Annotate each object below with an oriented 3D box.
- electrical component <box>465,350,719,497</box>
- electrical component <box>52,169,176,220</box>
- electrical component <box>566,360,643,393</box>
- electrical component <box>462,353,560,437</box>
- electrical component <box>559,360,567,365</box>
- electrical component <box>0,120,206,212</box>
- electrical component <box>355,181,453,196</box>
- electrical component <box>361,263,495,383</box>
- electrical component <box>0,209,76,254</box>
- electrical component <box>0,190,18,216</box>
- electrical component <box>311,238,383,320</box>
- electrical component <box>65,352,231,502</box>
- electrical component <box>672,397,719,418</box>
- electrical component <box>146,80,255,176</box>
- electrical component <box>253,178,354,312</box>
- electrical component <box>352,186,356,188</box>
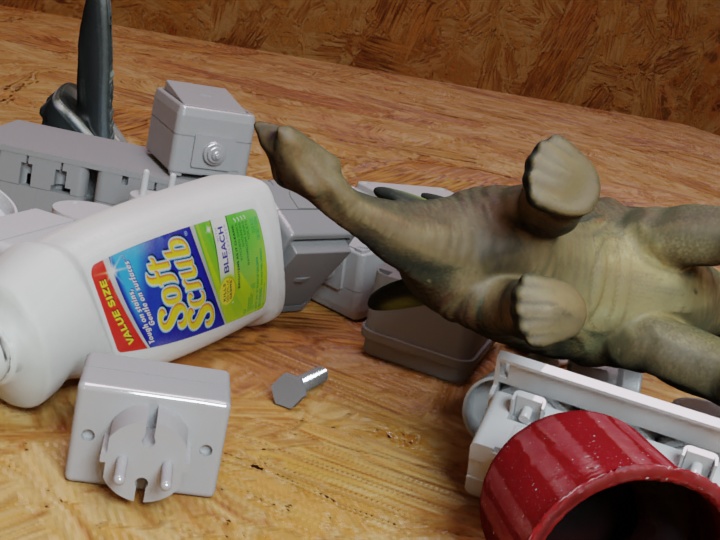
[{"bbox_3d":[0.116,0.094,0.515,0.121,0.078,0.063,17,45,17],"label":"electrical component"},{"bbox_3d":[-0.148,-0.035,0.766,0.138,0.073,0.052,7,16,-18],"label":"electrical component"},{"bbox_3d":[0.153,0.073,0.682,0.046,0.040,0.040,10,14,11],"label":"electrical component"},{"bbox_3d":[0.094,0.073,0.625,0.043,0.043,0.081,19,16,22],"label":"electrical component"},{"bbox_3d":[0.132,0.043,0.773,0.040,0.040,0.046,-3,15,-44],"label":"electrical component"},{"bbox_3d":[-0.203,-0.064,0.856,0.186,0.060,0.105,12,15,-1],"label":"electrical component"},{"bbox_3d":[0.059,-0.037,0.970,0.109,0.056,0.109,2,18,-35],"label":"electrical component"},{"bbox_3d":[0.056,0.025,0.731,0.078,0.057,0.113,18,19,17],"label":"electrical component"},{"bbox_3d":[-0.184,0.005,0.616,0.061,0.061,0.096,16,16,14],"label":"electrical component"},{"bbox_3d":[-0.281,-0.031,0.712,0.099,0.064,0.099,25,17,-8],"label":"electrical component"},{"bbox_3d":[0.000,0.000,0.794,0.062,0.061,0.096,24,27,38],"label":"electrical component"},{"bbox_3d":[-0.092,0.075,0.465,0.066,0.047,0.076,9,16,-11],"label":"electrical component"},{"bbox_3d":[0.179,0.101,0.567,0.045,0.055,0.045,11,15,-3],"label":"electrical component"},{"bbox_3d":[-0.123,-0.108,0.839,0.062,0.061,0.096,5,17,-26],"label":"electrical component"},{"bbox_3d":[-0.056,-0.008,0.734,0.062,0.096,0.061,-3,49,-45],"label":"electrical component"},{"bbox_3d":[-0.023,-0.038,0.898,0.042,0.063,0.081,14,16,11],"label":"electrical component"}]
